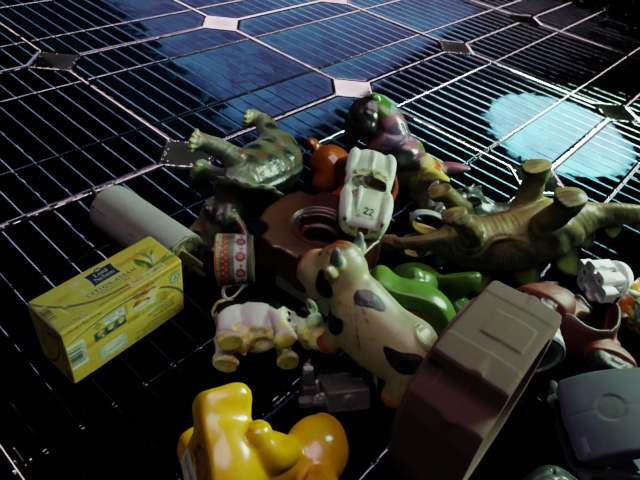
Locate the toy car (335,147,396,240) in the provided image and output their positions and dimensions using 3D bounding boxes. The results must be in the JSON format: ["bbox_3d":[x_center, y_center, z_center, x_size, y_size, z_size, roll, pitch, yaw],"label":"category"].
[{"bbox_3d":[0.067,-0.074,0.762,0.074,0.056,0.202,12,41,1],"label":"toy car"}]

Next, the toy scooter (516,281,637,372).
[{"bbox_3d":[0.367,0.113,0.761,0.184,0.075,0.135,38,48,26],"label":"toy scooter"}]

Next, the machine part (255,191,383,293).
[{"bbox_3d":[-0.002,-0.002,0.752,0.179,0.056,0.179,5,39,-4],"label":"machine part"}]

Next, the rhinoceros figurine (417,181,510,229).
[{"bbox_3d":[0.252,-0.039,0.889,0.190,0.112,0.073,11,42,-9],"label":"rhinoceros figurine"}]

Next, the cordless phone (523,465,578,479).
[{"bbox_3d":[0.287,0.289,0.554,0.184,0.088,0.147,-15,44,-41],"label":"cordless phone"}]

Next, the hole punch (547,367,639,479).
[{"bbox_3d":[0.346,0.213,0.633,0.116,0.092,0.142,4,44,0],"label":"hole punch"}]

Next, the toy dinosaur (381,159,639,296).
[{"bbox_3d":[0.313,-0.015,0.787,0.472,0.198,0.105,-7,47,7],"label":"toy dinosaur"}]

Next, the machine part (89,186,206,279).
[{"bbox_3d":[-0.255,-0.012,0.788,0.243,0.079,0.079,29,44,23],"label":"machine part"}]

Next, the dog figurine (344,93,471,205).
[{"bbox_3d":[0.158,-0.161,0.971,0.219,0.191,0.108,20,33,37],"label":"dog figurine"}]

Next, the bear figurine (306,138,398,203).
[{"bbox_3d":[0.034,-0.099,0.924,0.196,0.120,0.132,23,70,44],"label":"bear figurine"}]

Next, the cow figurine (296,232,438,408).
[{"bbox_3d":[0.050,0.080,0.613,0.195,0.127,0.085,40,36,18],"label":"cow figurine"}]

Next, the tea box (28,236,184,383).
[{"bbox_3d":[-0.255,0.082,0.665,0.068,0.098,0.169,31,43,23],"label":"tea box"}]

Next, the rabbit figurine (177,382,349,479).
[{"bbox_3d":[-0.038,0.220,0.535,0.173,0.121,0.163,4,30,-36],"label":"rabbit figurine"}]

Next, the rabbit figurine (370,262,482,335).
[{"bbox_3d":[0.138,0.073,0.729,0.159,0.121,0.170,-1,20,12],"label":"rabbit figurine"}]

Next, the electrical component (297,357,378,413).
[{"bbox_3d":[0.022,0.169,0.639,0.102,0.045,0.078,-2,4,-6],"label":"electrical component"}]

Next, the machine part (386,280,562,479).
[{"bbox_3d":[0.162,0.158,0.573,0.087,0.201,0.201,30,45,28],"label":"machine part"}]

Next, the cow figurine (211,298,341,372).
[{"bbox_3d":[-0.055,0.112,0.693,0.167,0.068,0.098,0,35,-13],"label":"cow figurine"}]

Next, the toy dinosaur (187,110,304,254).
[{"bbox_3d":[-0.099,-0.128,0.932,0.192,0.131,0.405,32,40,7],"label":"toy dinosaur"}]
